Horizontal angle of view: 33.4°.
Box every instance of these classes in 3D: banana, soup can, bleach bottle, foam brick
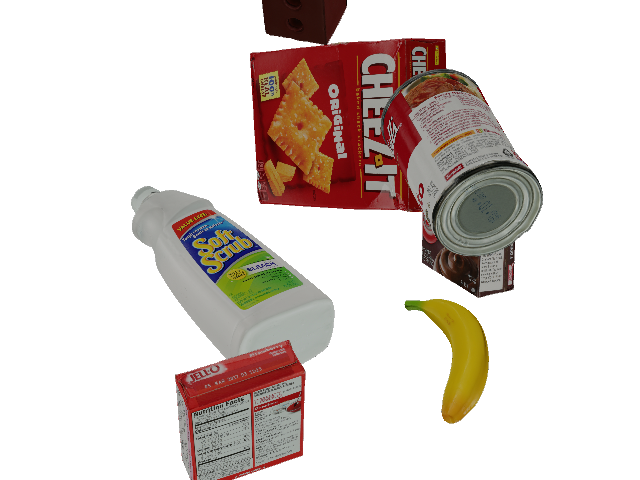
[{"bbox_3d":[0.141,0.116,1.108,0.069,0.037,0.198,-25,31,7],"label":"banana"},{"bbox_3d":[0.083,-0.047,0.638,0.068,0.069,0.102,0,39,-18],"label":"soup can"},{"bbox_3d":[-0.100,0.023,0.944,0.102,0.068,0.251,-20,41,-33],"label":"bleach bottle"},{"bbox_3d":[-0.013,-0.196,0.806,0.053,0.051,0.078,13,-35,14],"label":"foam brick"}]

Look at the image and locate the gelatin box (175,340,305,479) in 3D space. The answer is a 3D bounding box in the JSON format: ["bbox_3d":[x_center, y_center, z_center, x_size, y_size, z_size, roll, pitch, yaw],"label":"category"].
[{"bbox_3d":[-0.048,0.106,0.645,0.073,0.089,0.030,-16,47,-18],"label":"gelatin box"}]

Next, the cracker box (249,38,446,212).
[{"bbox_3d":[0.024,-0.115,1.076,0.214,0.164,0.071,5,10,45],"label":"cracker box"}]

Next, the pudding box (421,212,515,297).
[{"bbox_3d":[0.125,-0.011,0.916,0.039,0.090,0.114,-8,17,-21],"label":"pudding box"}]
